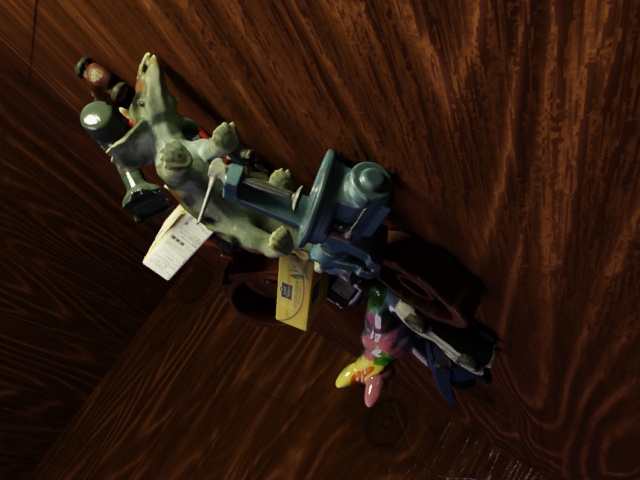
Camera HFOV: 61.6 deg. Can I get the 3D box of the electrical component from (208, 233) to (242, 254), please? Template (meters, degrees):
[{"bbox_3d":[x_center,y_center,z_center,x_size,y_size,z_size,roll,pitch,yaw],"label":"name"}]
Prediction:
[{"bbox_3d":[-0.179,-0.030,1.157,0.058,0.115,0.134,43,165,-16],"label":"electrical component"}]

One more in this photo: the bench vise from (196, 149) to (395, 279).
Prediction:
[{"bbox_3d":[-0.021,-0.037,0.662,0.241,0.129,0.223,18,161,-6],"label":"bench vise"}]

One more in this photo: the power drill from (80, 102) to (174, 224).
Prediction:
[{"bbox_3d":[-0.346,-0.137,0.988,0.232,0.086,0.207,90,156,-73],"label":"power drill"}]

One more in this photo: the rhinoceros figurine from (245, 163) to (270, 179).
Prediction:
[{"bbox_3d":[-0.121,-0.084,0.924,0.112,0.073,0.190,51,165,-17],"label":"rhinoceros figurine"}]

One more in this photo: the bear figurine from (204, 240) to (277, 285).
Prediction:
[{"bbox_3d":[-0.170,0.013,1.308,0.195,0.120,0.132,36,172,-31],"label":"bear figurine"}]

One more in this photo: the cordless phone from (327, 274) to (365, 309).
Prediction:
[{"bbox_3d":[0.028,0.075,1.141,0.147,0.088,0.184,34,179,2],"label":"cordless phone"}]

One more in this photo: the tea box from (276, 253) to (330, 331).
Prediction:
[{"bbox_3d":[-0.027,0.068,0.977,0.068,0.098,0.169,20,131,15],"label":"tea box"}]

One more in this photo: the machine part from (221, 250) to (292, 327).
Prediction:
[{"bbox_3d":[-0.111,0.114,1.242,0.202,0.087,0.200,-6,134,13],"label":"machine part"}]

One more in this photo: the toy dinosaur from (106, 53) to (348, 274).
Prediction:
[{"bbox_3d":[-0.145,-0.068,0.779,0.404,0.131,0.192,49,156,-23],"label":"toy dinosaur"}]

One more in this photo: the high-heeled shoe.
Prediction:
[{"bbox_3d":[0.237,0.234,1.150,0.145,0.086,0.248,25,160,50],"label":"high-heeled shoe"}]

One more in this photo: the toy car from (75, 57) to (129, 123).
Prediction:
[{"bbox_3d":[-0.391,-0.262,0.993,0.089,0.053,0.202,33,167,-5],"label":"toy car"}]

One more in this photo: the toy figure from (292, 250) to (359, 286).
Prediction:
[{"bbox_3d":[0.001,-0.005,0.862,0.180,0.082,0.089,37,143,29],"label":"toy figure"}]

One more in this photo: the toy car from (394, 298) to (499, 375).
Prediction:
[{"bbox_3d":[0.213,0.146,0.889,0.201,0.073,0.056,38,164,-12],"label":"toy car"}]

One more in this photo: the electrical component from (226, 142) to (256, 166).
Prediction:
[{"bbox_3d":[-0.136,-0.143,0.838,0.063,0.021,0.094,43,166,-29],"label":"electrical component"}]

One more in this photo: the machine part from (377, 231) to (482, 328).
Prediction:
[{"bbox_3d":[0.144,0.054,0.769,0.179,0.056,0.179,34,168,8],"label":"machine part"}]

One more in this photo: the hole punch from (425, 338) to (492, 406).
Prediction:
[{"bbox_3d":[0.234,0.224,0.985,0.115,0.092,0.142,36,-154,-16],"label":"hole punch"}]

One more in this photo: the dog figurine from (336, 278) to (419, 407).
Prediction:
[{"bbox_3d":[0.106,0.182,0.972,0.109,0.219,0.191,22,164,33],"label":"dog figurine"}]

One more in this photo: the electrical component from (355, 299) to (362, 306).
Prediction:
[{"bbox_3d":[0.053,0.113,1.247,0.075,0.048,0.119,39,165,-14],"label":"electrical component"}]
